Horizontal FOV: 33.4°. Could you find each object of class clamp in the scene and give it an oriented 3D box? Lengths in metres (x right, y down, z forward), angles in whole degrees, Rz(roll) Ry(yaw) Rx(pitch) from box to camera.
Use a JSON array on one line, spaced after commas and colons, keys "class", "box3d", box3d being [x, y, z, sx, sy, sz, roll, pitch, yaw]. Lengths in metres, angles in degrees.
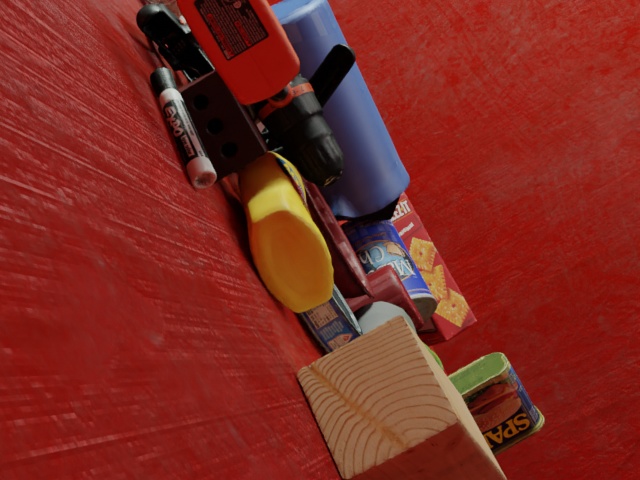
[{"class": "clamp", "box3d": [-0.043, -0.098, 1.058, 0.036, 0.164, 0.210, 45, -19, 5]}, {"class": "clamp", "box3d": [-0.128, -0.176, 0.945, 0.120, 0.039, 0.172, 55, -2, -34]}]

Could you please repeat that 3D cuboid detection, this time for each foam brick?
[{"class": "foam brick", "box3d": [-0.083, -0.095, 0.865, 0.078, 0.053, 0.051, 59, 6, -12]}]

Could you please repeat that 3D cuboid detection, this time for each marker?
[{"class": "marker", "box3d": [-0.105, -0.087, 0.801, 0.121, 0.020, 0.020, 64, 6, 35]}]

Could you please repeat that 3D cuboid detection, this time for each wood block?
[{"class": "wood block", "box3d": [0.069, 0.148, 0.819, 0.091, 0.090, 0.206, 64, 6, 29]}]

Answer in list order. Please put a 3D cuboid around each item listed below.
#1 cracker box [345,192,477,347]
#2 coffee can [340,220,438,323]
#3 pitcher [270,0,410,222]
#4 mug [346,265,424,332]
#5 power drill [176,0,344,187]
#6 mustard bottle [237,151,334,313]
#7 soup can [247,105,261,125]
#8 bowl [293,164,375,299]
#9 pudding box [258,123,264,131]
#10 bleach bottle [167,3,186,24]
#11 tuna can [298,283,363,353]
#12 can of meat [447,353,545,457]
[{"class": "cracker box", "box3d": [0.116, 0.053, 1.551, 0.214, 0.072, 0.164, 61, -27, 1]}, {"class": "coffee can", "box3d": [0.078, 0.049, 1.403, 0.140, 0.103, 0.102, 63, 5, 28]}, {"class": "pitcher", "box3d": [0.001, -0.150, 1.205, 0.149, 0.144, 0.243, 24, -39, 62]}, {"class": "mug", "box3d": [0.064, 0.085, 1.179, 0.093, 0.081, 0.117, 59, 5, -22]}, {"class": "power drill", "box3d": [-0.043, -0.129, 0.831, 0.184, 0.057, 0.187, 57, 1, 5]}, {"class": "mustard bottle", "box3d": [-0.036, -0.023, 0.909, 0.096, 0.058, 0.192, 63, 3, -27]}, {"class": "soup can", "box3d": [-0.092, -0.157, 1.052, 0.068, 0.068, 0.102, 57, 5, -35]}, {"class": "bowl", "box3d": [-0.007, 0.001, 1.080, 0.162, 0.055, 0.162, 60, 5, -10]}, {"class": "pudding box", "box3d": [-0.096, -0.186, 1.361, 0.113, 0.039, 0.090, 58, 6, -12]}, {"class": "bleach bottle", "box3d": [-0.164, -0.298, 1.168, 0.102, 0.068, 0.251, 51, 13, -44]}, {"class": "tuna can", "box3d": [0.003, 0.059, 0.946, 0.086, 0.034, 0.086, 57, 4, -7]}, {"class": "can of meat", "box3d": [0.175, 0.180, 1.140, 0.084, 0.102, 0.057, 59, 3, -19]}]
